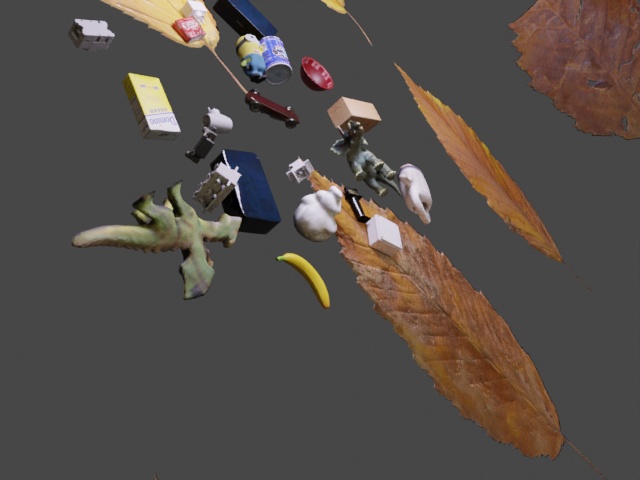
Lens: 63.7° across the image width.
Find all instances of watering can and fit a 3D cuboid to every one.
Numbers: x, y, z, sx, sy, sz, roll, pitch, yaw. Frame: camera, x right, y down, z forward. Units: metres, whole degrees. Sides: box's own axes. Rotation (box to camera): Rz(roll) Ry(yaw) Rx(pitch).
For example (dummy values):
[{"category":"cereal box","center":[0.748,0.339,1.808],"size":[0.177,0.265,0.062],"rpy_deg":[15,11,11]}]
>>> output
[{"category":"watering can","center":[0.356,-0.204,1.978],"size":[0.341,0.103,0.230],"rpy_deg":[51,23,-46]}]

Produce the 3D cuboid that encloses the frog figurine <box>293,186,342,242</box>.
[{"category":"frog figurine","center":[0.004,-0.074,1.474],"size":[0.124,0.157,0.138],"rpy_deg":[-19,75,-52]}]

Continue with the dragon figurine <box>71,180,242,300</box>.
[{"category":"dragon figurine","center":[-0.309,0.015,1.106],"size":[0.242,0.120,0.417],"rpy_deg":[57,36,-7]}]
